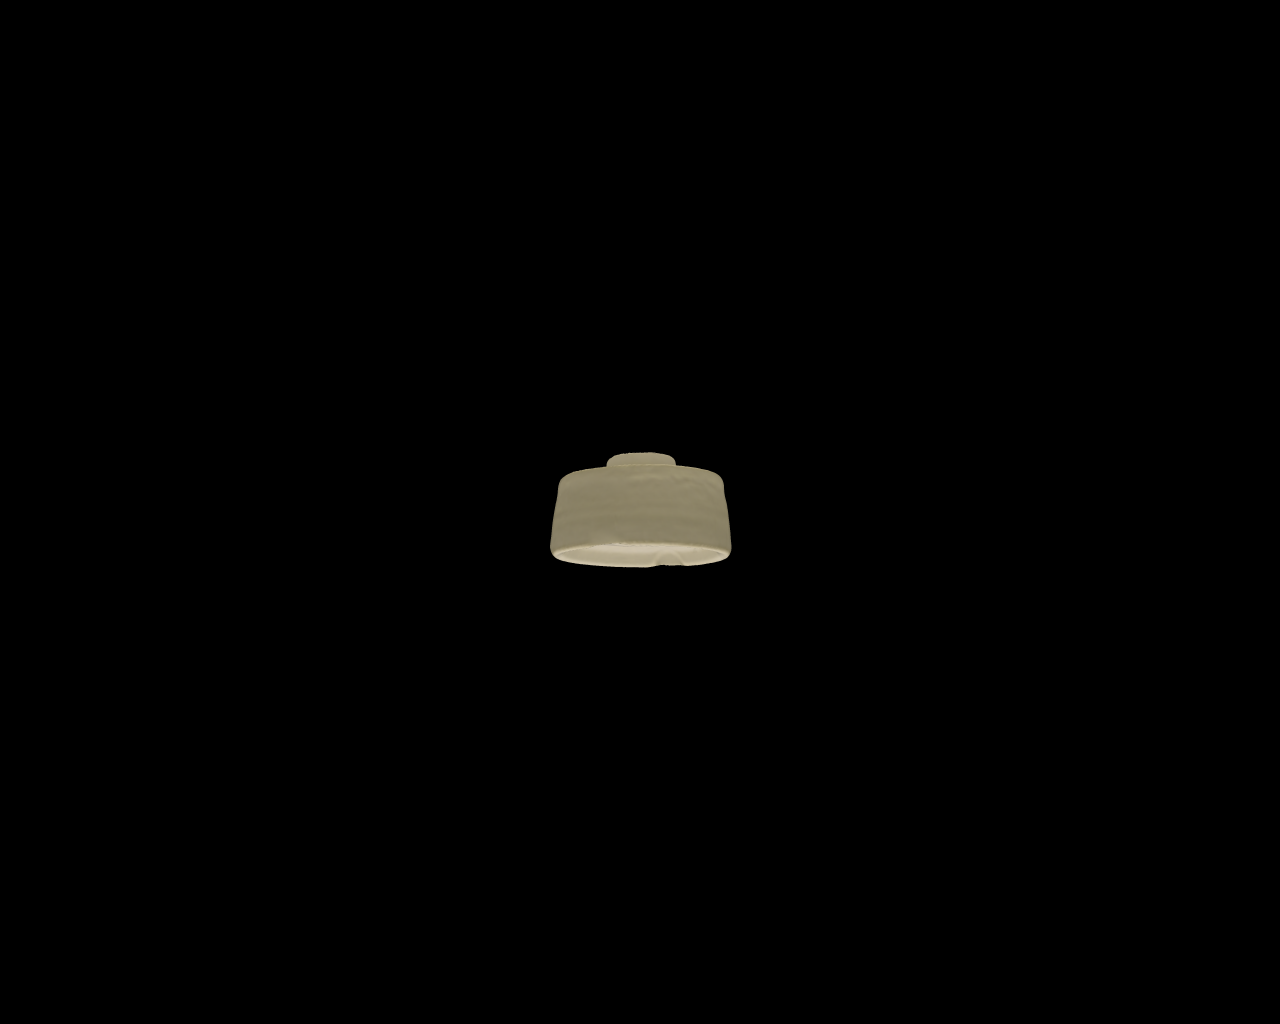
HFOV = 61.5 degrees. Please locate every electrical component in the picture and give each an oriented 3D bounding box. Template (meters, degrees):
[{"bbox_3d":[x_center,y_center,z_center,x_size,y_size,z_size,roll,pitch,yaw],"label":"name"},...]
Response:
[{"bbox_3d":[0.001,-0.003,0.650,0.108,0.060,0.108,0,-10,0],"label":"electrical component"}]
